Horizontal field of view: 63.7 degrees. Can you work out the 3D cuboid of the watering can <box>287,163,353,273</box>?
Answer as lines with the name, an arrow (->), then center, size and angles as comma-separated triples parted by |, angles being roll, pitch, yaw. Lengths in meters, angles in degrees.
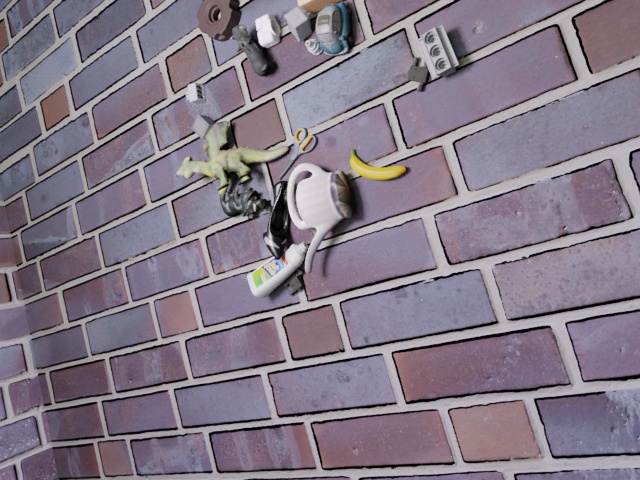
watering can -> 0.005, -0.081, 1.617 | 0.223, 0.104, 0.349 | -15, 83, 31

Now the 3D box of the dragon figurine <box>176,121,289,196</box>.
dragon figurine -> -0.322, -0.307, 1.803 | 0.408, 0.122, 0.244 | -29, 81, 13
